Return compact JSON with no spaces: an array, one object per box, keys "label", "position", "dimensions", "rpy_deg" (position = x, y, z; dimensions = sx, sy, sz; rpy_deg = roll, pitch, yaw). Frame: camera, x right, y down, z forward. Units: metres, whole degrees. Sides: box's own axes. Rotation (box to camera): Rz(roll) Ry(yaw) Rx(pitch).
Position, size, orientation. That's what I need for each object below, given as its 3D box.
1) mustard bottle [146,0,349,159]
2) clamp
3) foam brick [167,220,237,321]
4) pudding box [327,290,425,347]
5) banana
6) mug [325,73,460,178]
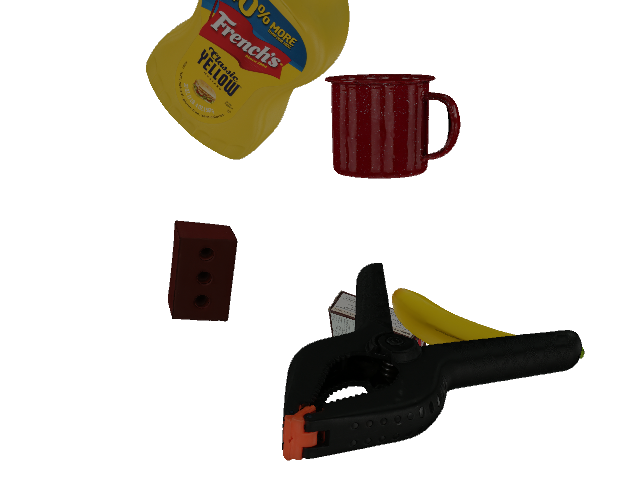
[{"label":"mustard bottle","position":[-0.036,-0.135,0.675],"dimensions":[0.058,0.096,0.192],"rpy_deg":[-44,2,-42]},{"label":"clamp","position":[0.039,0.072,0.654],"dimensions":[0.165,0.036,0.209],"rpy_deg":[23,31,38]},{"label":"foam brick","position":[-0.107,0.027,0.961],"dimensions":[0.053,0.078,0.051],"rpy_deg":[3,15,-13]},{"label":"pudding box","position":[0.068,0.116,1.250],"dimensions":[0.114,0.090,0.039],"rpy_deg":[16,46,24]},{"label":"banana","position":[0.133,0.085,0.963],"dimensions":[0.198,0.037,0.069],"rpy_deg":[19,14,34]},{"label":"mug","position":[0.062,-0.097,0.901],"dimensions":[0.117,0.081,0.093],"rpy_deg":[4,13,24]}]
